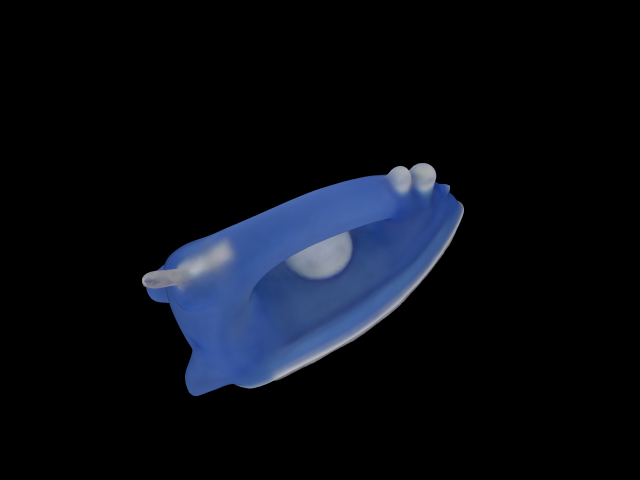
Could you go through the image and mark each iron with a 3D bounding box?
[{"bbox_3d":[0.004,0.001,0.400,0.258,0.141,0.118,-26,69,-11],"label":"iron"}]
